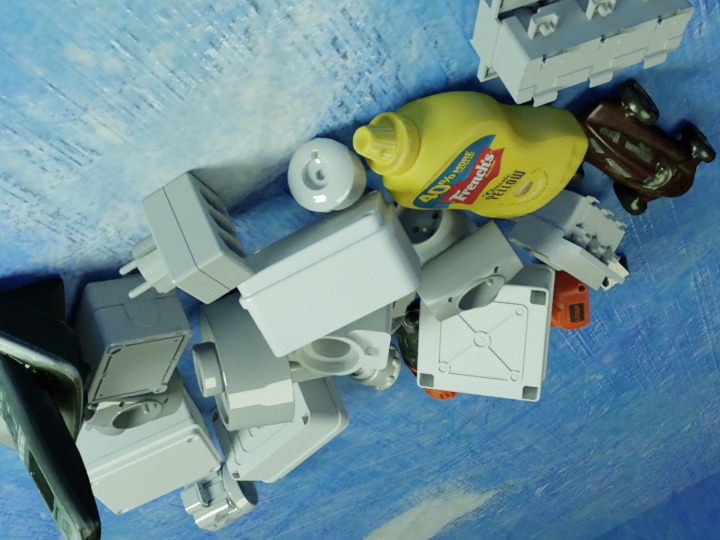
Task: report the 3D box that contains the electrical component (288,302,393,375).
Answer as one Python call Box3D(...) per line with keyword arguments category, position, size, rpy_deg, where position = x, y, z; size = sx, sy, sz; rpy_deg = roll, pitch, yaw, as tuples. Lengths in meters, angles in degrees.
Box3D(category="electrical component", position=(-0.021, 0.045, 0.846), size=(0.089, 0.055, 0.050), rpy_deg=(6, 140, -1))

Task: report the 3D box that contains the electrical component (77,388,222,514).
Box3D(category="electrical component", position=(-0.187, 0.156, 0.941), size=(0.109, 0.056, 0.108), rpy_deg=(-24, 154, -7))

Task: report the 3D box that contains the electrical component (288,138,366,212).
Box3D(category="electrical component", position=(-0.016, -0.061, 0.720), size=(0.048, 0.048, 0.062), rpy_deg=(-36, 165, 18))

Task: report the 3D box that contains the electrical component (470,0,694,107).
Box3D(category="electrical component", position=(0.139, -0.153, 0.672), size=(0.121, 0.063, 0.078), rpy_deg=(-20, 153, -13))

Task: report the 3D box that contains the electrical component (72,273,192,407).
Box3D(category="electrical component", position=(-0.167, 0.049, 0.759), size=(0.062, 0.061, 0.096), rpy_deg=(-9, 149, -33))

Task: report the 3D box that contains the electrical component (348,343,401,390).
Box3D(category="electrical component", position=(0.004, 0.086, 1.007), size=(0.048, 0.048, 0.062), rpy_deg=(-41, 143, 27))

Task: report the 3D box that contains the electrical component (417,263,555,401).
Box3D(category="electrical component", position=(0.106, 0.048, 0.918), size=(0.109, 0.056, 0.108), rpy_deg=(6, 114, 12))

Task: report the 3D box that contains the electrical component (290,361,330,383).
Box3D(category="electrical component", position=(-0.050, 0.065, 0.915), size=(0.077, 0.044, 0.079), rpy_deg=(-8, 149, -33))

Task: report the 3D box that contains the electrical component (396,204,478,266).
Box3D(category="electrical component", position=(0.047, -0.021, 0.848), size=(0.079, 0.044, 0.077), rpy_deg=(-35, 153, 17))

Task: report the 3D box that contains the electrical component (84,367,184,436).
Box3D(category="electrical component", position=(-0.193, 0.107, 0.859), size=(0.077, 0.044, 0.079), rpy_deg=(1, 143, -44))

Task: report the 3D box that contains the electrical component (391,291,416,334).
Box3D(category="electrical component", position=(0.016, 0.026, 0.906), size=(0.066, 0.048, 0.055), rpy_deg=(-15, 144, -22))

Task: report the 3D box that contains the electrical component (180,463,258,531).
Box3D(category="electrical component", position=(-0.144, 0.236, 1.128), size=(0.057, 0.058, 0.078), rpy_deg=(-28, 154, 8))

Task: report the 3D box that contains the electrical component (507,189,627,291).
Box3D(category="electrical component", position=(0.183, -0.031, 0.928), size=(0.121, 0.079, 0.063), rpy_deg=(23, 96, -58))

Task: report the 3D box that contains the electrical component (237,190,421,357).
Box3D(category="electrical component", position=(-0.021, 0.000, 0.726), size=(0.113, 0.057, 0.078), rpy_deg=(-27, -166, 10))

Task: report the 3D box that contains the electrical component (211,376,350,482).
Box3D(category="electrical component", position=(-0.073, 0.137, 0.988), size=(0.113, 0.078, 0.057), rpy_deg=(-41, 148, 26))

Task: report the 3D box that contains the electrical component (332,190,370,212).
Box3D(category="electrical component", position=(0.006, -0.024, 0.785), size=(0.043, 0.062, 0.043), rpy_deg=(-21, 154, -11))

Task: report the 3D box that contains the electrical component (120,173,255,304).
Box3D(category="electrical component", position=(-0.120, -0.010, 0.689), size=(0.077, 0.065, 0.047), rpy_deg=(-31, 154, 9))

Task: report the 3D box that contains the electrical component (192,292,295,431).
Box3D(category="electrical component", position=(-0.094, 0.070, 0.819), size=(0.060, 0.108, 0.108), rpy_deg=(-13, 151, -15))

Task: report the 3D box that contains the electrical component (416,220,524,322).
Box3D(category="electrical component", position=(0.087, 0.007, 0.832), size=(0.077, 0.044, 0.079), rpy_deg=(-34, 153, 6))
